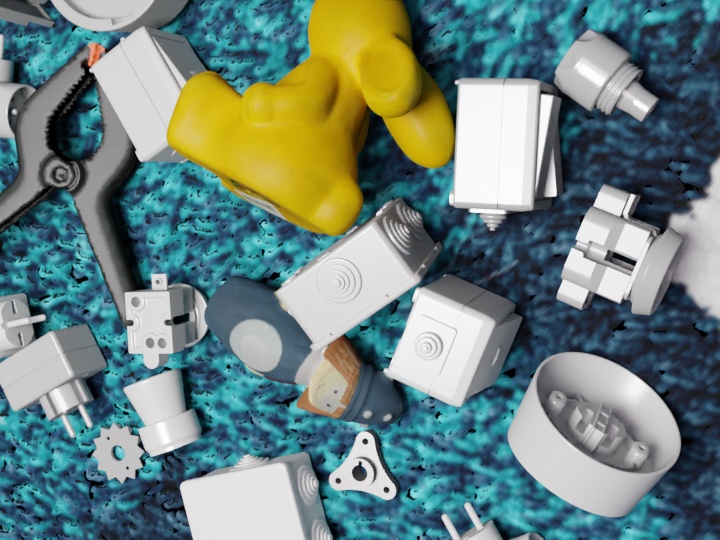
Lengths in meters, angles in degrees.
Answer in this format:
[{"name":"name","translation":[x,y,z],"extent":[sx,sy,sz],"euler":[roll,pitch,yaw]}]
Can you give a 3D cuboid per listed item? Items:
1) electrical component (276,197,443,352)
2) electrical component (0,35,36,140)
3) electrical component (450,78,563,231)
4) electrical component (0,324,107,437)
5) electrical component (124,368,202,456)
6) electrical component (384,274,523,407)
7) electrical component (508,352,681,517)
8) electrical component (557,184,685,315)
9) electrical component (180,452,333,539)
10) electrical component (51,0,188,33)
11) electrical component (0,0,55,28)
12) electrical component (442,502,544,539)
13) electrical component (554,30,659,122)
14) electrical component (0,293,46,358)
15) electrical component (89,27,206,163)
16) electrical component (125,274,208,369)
[{"name":"electrical component","translation":[0.000,0.000,0.712],"extent":[0.100,0.099,0.048],"euler":[-35,94,20]},{"name":"electrical component","translation":[-0.291,-0.145,0.842],"extent":[0.077,0.043,0.079],"euler":[10,98,20]},{"name":"electrical component","translation":[0.096,-0.073,0.686],"extent":[0.061,0.062,0.096],"euler":[5,96,21]},{"name":"electrical component","translation":[-0.233,0.092,0.837],"extent":[0.066,0.047,0.076],"euler":[-30,84,21]},{"name":"electrical component","translation":[-0.147,0.106,0.806],"extent":[0.045,0.045,0.055],"euler":[-21,87,22]},{"name":"electrical component","translation":[0.062,0.046,0.692],"extent":[0.061,0.096,0.061],"euler":[24,103,14]},{"name":"electrical component","translation":[0.144,0.102,0.667],"extent":[0.099,0.099,0.064],"euler":[34,112,15]},{"name":"electrical component","translation":[0.165,-0.007,0.668],"extent":[0.057,0.058,0.078],"euler":[25,103,20]},{"name":"electrical component","translation":[-0.072,0.184,0.782],"extent":[0.100,0.048,0.099],"euler":[-15,89,22]},{"name":"electrical component","translation":[-0.169,-0.223,0.777],"extent":[0.108,0.060,0.108],"euler":[2,95,21]},{"name":"electrical component","translation":[-0.277,-0.226,0.787],"extent":[0.063,0.121,0.078],"euler":[-44,79,16]},{"name":"electrical component","translation":[0.084,0.196,0.725],"extent":[0.077,0.043,0.079],"euler":[-32,83,21]},{"name":"electrical component","translation":[0.156,-0.117,0.670],"extent":[0.062,0.043,0.043],"euler":[38,107,13]},{"name":"electrical component","translation":[-0.279,0.044,0.832],"extent":[0.076,0.083,0.047],"euler":[-12,90,22]},{"name":"electrical component","translation":[-0.142,-0.132,0.774],"extent":[0.061,0.062,0.096],"euler":[-33,83,20]},{"name":"electrical component","translation":[-0.141,0.035,0.792],"extent":[0.048,0.055,0.066],"euler":[-2,94,21]}]
